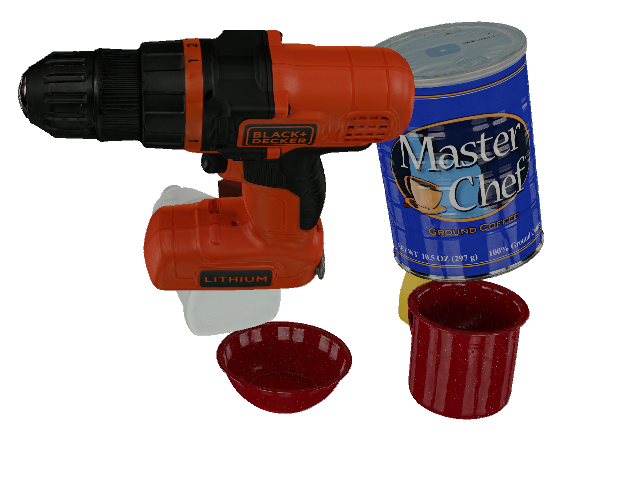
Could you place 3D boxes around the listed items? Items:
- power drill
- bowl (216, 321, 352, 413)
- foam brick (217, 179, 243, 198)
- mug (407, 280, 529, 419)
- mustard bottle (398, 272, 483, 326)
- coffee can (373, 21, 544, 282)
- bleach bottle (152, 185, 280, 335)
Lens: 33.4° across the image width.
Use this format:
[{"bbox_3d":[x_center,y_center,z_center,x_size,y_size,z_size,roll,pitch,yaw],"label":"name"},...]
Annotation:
[{"bbox_3d":[-0.056,-0.036,0.559,0.184,0.057,0.188,0,-27,-9],"label":"power drill"},{"bbox_3d":[-0.044,0.159,1.277,0.162,0.055,0.162,2,25,-1],"label":"bowl"},{"bbox_3d":[-0.051,-0.019,0.926,0.053,0.078,0.051,20,33,41],"label":"foam brick"},{"bbox_3d":[0.105,0.081,0.843,0.093,0.081,0.117,-13,29,-30],"label":"mug"},{"bbox_3d":[0.137,-0.002,1.153,0.096,0.192,0.058,-5,20,-21],"label":"mustard bottle"},{"bbox_3d":[0.088,-0.059,0.694,0.103,0.140,0.103,-9,27,4],"label":"coffee can"},{"bbox_3d":[-0.130,0.006,1.141,0.102,0.068,0.251,-8,30,-22],"label":"bleach bottle"}]
